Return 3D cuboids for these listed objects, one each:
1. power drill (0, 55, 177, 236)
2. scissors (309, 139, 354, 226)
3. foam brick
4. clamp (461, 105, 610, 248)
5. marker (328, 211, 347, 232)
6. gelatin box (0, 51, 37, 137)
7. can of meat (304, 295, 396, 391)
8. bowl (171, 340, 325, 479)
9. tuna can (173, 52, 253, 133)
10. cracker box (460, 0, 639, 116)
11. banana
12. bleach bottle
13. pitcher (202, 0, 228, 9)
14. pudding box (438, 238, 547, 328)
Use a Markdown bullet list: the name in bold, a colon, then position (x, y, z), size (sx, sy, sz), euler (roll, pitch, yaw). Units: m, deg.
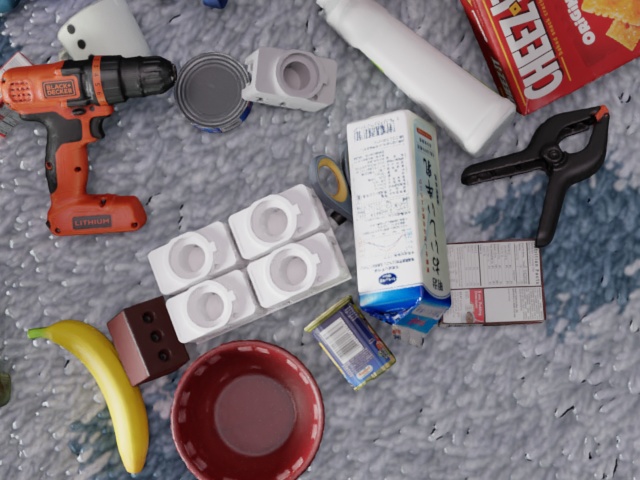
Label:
- **power drill**: position (-0.234, -0.102, 1.135), size (0.184, 0.057, 0.188), euler (-4, 108, 4)
- **scissors**: position (0.036, -0.010, 1.134), size (0.096, 0.016, 0.202), euler (-1, 80, -41)
- **foam brick**: position (-0.183, 0.109, 1.136), size (0.052, 0.051, 0.078), euler (-19, 82, -38)
- **clamp**: position (0.249, -0.072, 1.126), size (0.171, 0.039, 0.120), euler (-35, 72, -3)
- **marker**: position (-0.008, 0.001, 1.159), size (0.121, 0.020, 0.020), euler (-43, 83, -1)
- **gelatin box**: position (-0.341, -0.160, 1.176), size (0.089, 0.073, 0.030), euler (-45, 82, 0)
- **can of meat**: position (0.033, 0.107, 1.105), size (0.057, 0.102, 0.084), euler (-37, 85, 1)
- **bowl**: position (-0.073, 0.186, 1.127), size (0.162, 0.055, 0.162), euler (-1, 84, 5)
- **tuna can**: position (-0.116, -0.162, 1.177), size (0.086, 0.033, 0.086), euler (0, 84, 5)
- **cracker box**: position (0.266, -0.251, 1.103), size (0.213, 0.072, 0.164), euler (-28, 114, 0)
- **banana**: position (-0.233, 0.156, 1.156), size (0.070, 0.037, 0.198), euler (-40, 81, 17)
- **bleach bottle**: position (0.091, -0.191, 1.129), size (0.251, 0.102, 0.068), euler (42, 96, 8)
- **pitcher**: position (-0.096, -0.347, 1.090), size (0.145, 0.243, 0.149), euler (-32, 89, -1)
- **pudding box**: position (0.179, 0.046, 1.131), size (0.113, 0.039, 0.090), euler (-2, 82, 2)
